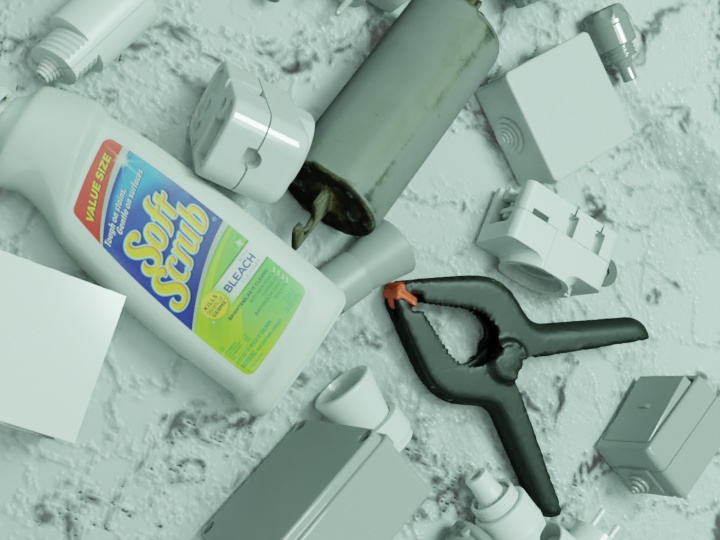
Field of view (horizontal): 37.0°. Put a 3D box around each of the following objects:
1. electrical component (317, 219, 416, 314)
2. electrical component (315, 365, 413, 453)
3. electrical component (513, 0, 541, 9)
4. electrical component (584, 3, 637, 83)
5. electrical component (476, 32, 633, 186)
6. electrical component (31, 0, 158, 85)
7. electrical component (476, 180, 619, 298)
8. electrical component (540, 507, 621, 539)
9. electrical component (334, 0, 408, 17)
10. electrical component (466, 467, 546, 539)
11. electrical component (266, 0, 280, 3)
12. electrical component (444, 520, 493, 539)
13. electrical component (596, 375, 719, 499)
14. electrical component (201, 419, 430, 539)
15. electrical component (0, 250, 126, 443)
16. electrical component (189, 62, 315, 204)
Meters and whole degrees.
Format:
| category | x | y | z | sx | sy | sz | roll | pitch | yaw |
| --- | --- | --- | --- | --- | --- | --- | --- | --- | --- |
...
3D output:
| category | x | y | z | sx | sy | sz | roll | pitch | yaw |
| --- | --- | --- | --- | --- | --- | --- | --- | --- | --- |
| electrical component | 0.000 | 0.000 | 0.735 | 0.065 | 0.044 | 0.044 | -36 | 101 | -21 |
| electrical component | 0.003 | 0.099 | 0.724 | 0.045 | 0.045 | 0.055 | -42 | 104 | -24 |
| electrical component | 0.141 | -0.237 | 0.812 | 0.080 | 0.080 | 0.051 | -35 | 106 | -26 |
| electrical component | 0.206 | -0.180 | 0.864 | 0.035 | 0.035 | 0.061 | -30 | 101 | -26 |
| electrical component | 0.146 | -0.120 | 0.818 | 0.100 | 0.048 | 0.099 | -31 | 99 | -26 |
| electrical component | -0.168 | -0.144 | 0.662 | 0.043 | 0.043 | 0.081 | 46 | 67 | -16 |
| electrical component | 0.138 | -0.018 | 0.802 | 0.089 | 0.050 | 0.055 | 30 | 72 | -21 |
| electrical component | 0.164 | 0.212 | 0.793 | 0.077 | 0.043 | 0.079 | 48 | 70 | -17 |
| electrical component | -0.001 | -0.212 | 0.755 | 0.077 | 0.043 | 0.079 | 44 | 68 | -17 |
| electrical component | 0.100 | 0.169 | 0.767 | 0.043 | 0.043 | 0.062 | -43 | 102 | -24 |
| electrical component | -0.052 | -0.212 | 0.734 | 0.035 | 0.035 | 0.061 | 20 | 78 | -24 |
| electrical component | 0.067 | 0.209 | 0.746 | 0.062 | 0.048 | 0.048 | -40 | 103 | -18 |
| electrical component | 0.230 | 0.129 | 0.827 | 0.096 | 0.062 | 0.061 | -46 | 105 | -23 |
| electrical component | -0.030 | 0.151 | 0.666 | 0.108 | 0.109 | 0.056 | -47 | 108 | -23 |
| electrical component | -0.223 | 0.032 | 0.604 | 0.150 | 0.062 | 0.089 | 23 | 75 | -23 |
| electrical component | -0.068 | -0.085 | 0.677 | 0.059 | 0.095 | 0.053 | 24 | 111 | -23 |
